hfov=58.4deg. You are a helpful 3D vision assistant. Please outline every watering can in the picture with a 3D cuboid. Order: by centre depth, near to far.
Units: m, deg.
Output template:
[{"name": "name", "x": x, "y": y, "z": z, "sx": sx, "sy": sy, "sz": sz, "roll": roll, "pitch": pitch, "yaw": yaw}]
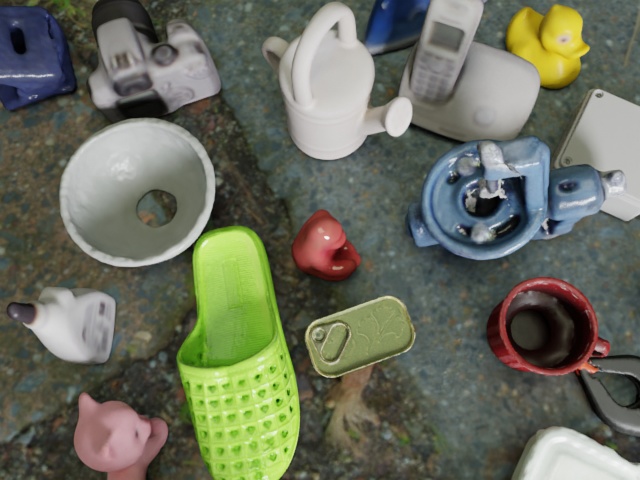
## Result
[{"name": "watering can", "x": 0.014, "y": -0.165, "z": 0.594, "sx": 0.172, "sy": 0.194, "sz": 0.101, "roll": 13, "pitch": 76, "yaw": 6}]

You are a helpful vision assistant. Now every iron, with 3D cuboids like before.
[{"name": "iron", "x": 0.144, "y": -0.334, "z": 0.661, "sx": 0.118, "sy": 0.141, "sz": 0.258, "roll": 44, "pitch": 81, "yaw": 12}]

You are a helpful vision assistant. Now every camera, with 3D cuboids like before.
[{"name": "camera", "x": -0.206, "y": -0.225, "z": 0.666, "sx": 0.143, "sy": 0.101, "sz": 0.137, "roll": -20, "pitch": 75, "yaw": -3}]

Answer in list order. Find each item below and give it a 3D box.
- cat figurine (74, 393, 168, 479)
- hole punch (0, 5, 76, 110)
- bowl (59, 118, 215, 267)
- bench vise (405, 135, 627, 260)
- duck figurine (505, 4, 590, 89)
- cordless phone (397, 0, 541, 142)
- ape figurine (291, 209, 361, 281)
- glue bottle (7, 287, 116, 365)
[{"name": "cat figurine", "x": -0.193, "y": 0.208, "z": 0.544, "sx": 0.067, "sy": 0.118, "sz": 0.128, "roll": -7, "pitch": 75, "yaw": 1}, {"name": "hole punch", "x": -0.356, "y": -0.227, "z": 0.677, "sx": 0.101, "sy": 0.091, "sz": 0.108, "roll": -19, "pitch": 75, "yaw": -3}, {"name": "bowl", "x": -0.190, "y": -0.045, "z": 0.632, "sx": 0.167, "sy": 0.075, "sz": 0.167, "roll": 0, "pitch": 75, "yaw": 2}, {"name": "bench vise", "x": 0.191, "y": -0.061, "z": 0.547, "sx": 0.207, "sy": 0.220, "sz": 0.121, "roll": -25, "pitch": 76, "yaw": -4}, {"name": "duck figurine", "x": 0.266, "y": -0.236, "z": 0.660, "sx": 0.077, "sy": 0.086, "sz": 0.104, "roll": -34, "pitch": 77, "yaw": -7}, {"name": "cordless phone", "x": 0.162, "y": -0.181, "z": 0.598, "sx": 0.147, "sy": 0.185, "sz": 0.094, "roll": 18, "pitch": 77, "yaw": 7}, {"name": "ape figurine", "x": 0.006, "y": 0.002, "z": 0.604, "sx": 0.076, "sy": 0.092, "sz": 0.078, "roll": -5, "pitch": 75, "yaw": 1}, {"name": "glue bottle", "x": -0.248, "y": 0.077, "z": 0.551, "sx": 0.037, "sy": 0.173, "sz": 0.078, "roll": 2, "pitch": 75, "yaw": 3}]
